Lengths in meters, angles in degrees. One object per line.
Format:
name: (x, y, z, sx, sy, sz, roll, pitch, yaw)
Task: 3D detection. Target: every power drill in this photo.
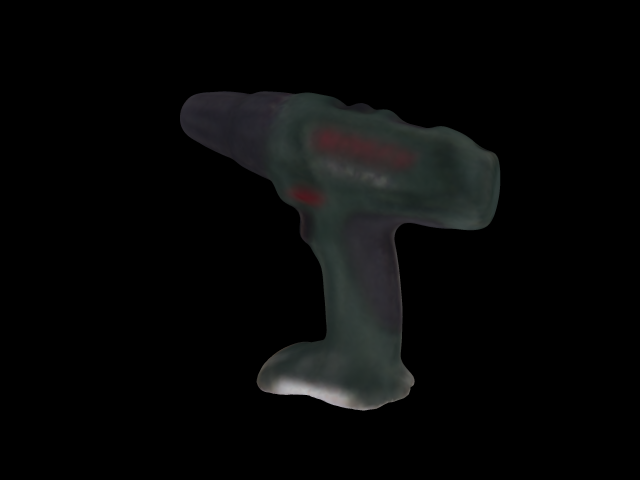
power drill: (0.004, 0.001, 0.400, 0.229, 0.208, 0.076, 4, 11, 20)
